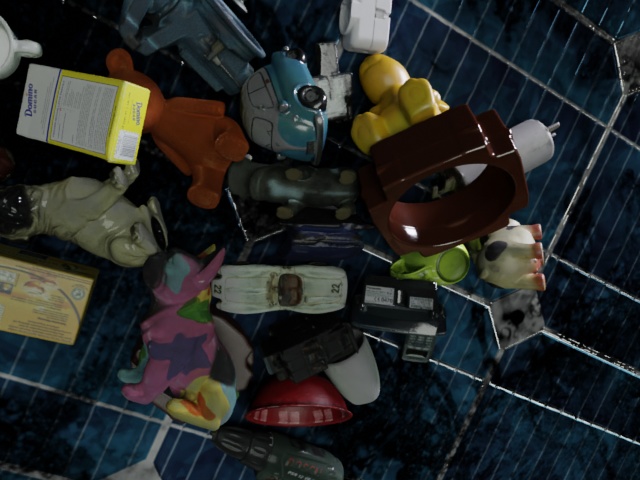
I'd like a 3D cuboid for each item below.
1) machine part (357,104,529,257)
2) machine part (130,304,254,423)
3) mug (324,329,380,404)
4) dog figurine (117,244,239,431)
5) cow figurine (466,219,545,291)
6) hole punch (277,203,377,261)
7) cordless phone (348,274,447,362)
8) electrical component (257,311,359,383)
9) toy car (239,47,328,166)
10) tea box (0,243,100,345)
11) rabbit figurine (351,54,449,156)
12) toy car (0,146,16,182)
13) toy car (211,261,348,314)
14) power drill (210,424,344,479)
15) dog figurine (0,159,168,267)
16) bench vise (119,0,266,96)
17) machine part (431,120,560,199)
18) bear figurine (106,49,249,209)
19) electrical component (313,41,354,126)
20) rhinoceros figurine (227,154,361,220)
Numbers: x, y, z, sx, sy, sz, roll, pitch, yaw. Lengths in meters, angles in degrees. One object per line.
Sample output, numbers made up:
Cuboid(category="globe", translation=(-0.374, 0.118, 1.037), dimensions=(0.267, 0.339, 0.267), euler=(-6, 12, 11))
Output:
Cuboid(category="machine part", translation=(0.166, -0.073, 0.728), dimensions=(0.201, 0.087, 0.201), euler=(-23, 146, 15))
Cuboid(category="machine part", translation=(-0.185, 0.179, 0.790), dimensions=(0.179, 0.056, 0.179), euler=(-3, 100, -16))
Cuboid(category="mug", translation=(0.043, 0.211, 0.851), dimensions=(0.110, 0.081, 0.107), euler=(-24, 111, 15))
Cuboid(category="dog figurine", translation=(-0.162, 0.114, 0.704), dimensions=(0.191, 0.108, 0.219), euler=(28, 85, -18))
Cuboid(category="cow figurine", translation=(0.279, 0.015, 0.833), dimensions=(0.127, 0.195, 0.085), euler=(-2, 109, 19))
Cuboid(category="hole punch", translation=(-0.002, -0.002, 0.784), dimensions=(0.142, 0.116, 0.092), euler=(4, 107, -16))
Cuboid(category="cordless phone", translation=(0.119, 0.141, 0.846), dimensions=(0.147, 0.184, 0.089), euler=(5, 55, 7))
Cuboid(category="electrical component", translation=(-0.023, 0.154, 0.800), dimensions=(0.134, 0.115, 0.058), euler=(-23, 103, -13))
Cuboid(category="toy car", translation=(-0.054, -0.174, 0.703), dimensions=(0.103, 0.109, 0.162), euler=(-13, 63, -15))
Cuboid(category="tea box", translation=(-0.391, 0.066, 0.704), dimensions=(0.169, 0.068, 0.098), euler=(19, 94, -19))
Cuboid(category="rabbit figurine", translation=(0.119, -0.196, 0.770), dimensions=(0.162, 0.173, 0.122), euler=(9, 137, -44))
Cuboid(category="toy car", translation=(-0.464, -0.047, 0.653), dimensions=(0.202, 0.089, 0.053), euler=(-38, 103, -8))
Cuboid(category="toy car", translation=(-0.059, 0.071, 0.796), dimensions=(0.202, 0.056, 0.073), euler=(1, 100, -7))
Cuboid(category="power drill", translation=(-0.089, 0.402, 0.850), dimensions=(0.232, 0.086, 0.207), euler=(17, 87, -21))
Cuboid(category="dog figurine", translation=(-0.315, -0.012, 0.709), dimensions=(0.191, 0.121, 0.172), euler=(-19, 101, 2))
Cuboid(category="bench vise", translation=(-0.130, -0.310, 0.676), dimensions=(0.240, 0.129, 0.223), euler=(-39, 116, 12))
Cuboid(category="machine part", translation=(0.282, -0.124, 0.859), dimensions=(0.243, 0.079, 0.079), euler=(-28, 106, -10))
Cuboid(category="bear figurine", translation=(-0.199, -0.147, 0.693), dimensions=(0.196, 0.132, 0.120), euler=(26, 117, -25))
Cuboid(category="electrical component", translation=(0.008, -0.221, 0.779), dimensions=(0.075, 0.048, 0.119), euler=(-14, 103, -14))
Cuboid(category="rhinoceros figurine", translation=(-0.035, -0.081, 0.755), dimensions=(0.190, 0.112, 0.073), euler=(3, 115, -3))
